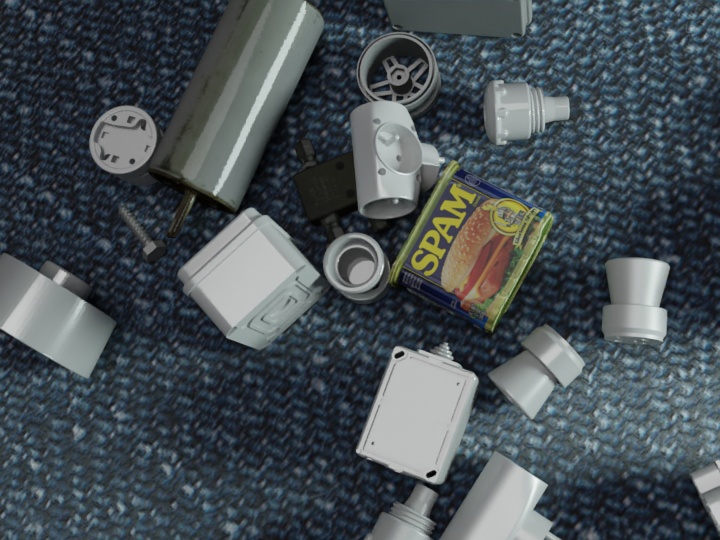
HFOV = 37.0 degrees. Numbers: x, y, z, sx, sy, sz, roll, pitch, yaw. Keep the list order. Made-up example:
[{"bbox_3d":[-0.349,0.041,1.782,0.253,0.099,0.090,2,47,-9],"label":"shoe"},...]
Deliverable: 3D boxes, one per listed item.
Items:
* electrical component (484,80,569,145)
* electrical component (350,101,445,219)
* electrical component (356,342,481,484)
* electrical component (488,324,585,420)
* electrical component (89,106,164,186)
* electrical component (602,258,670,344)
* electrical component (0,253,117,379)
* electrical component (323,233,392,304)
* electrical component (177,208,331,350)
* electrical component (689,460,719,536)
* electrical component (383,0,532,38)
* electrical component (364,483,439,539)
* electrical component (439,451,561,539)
[{"bbox_3d":[0.124,-0.119,0.802,0.062,0.048,0.048,-3,78,4],"label":"electrical component"},{"bbox_3d":[0.033,-0.079,0.803,0.079,0.044,0.077,7,68,-31],"label":"electrical component"},{"bbox_3d":[0.046,0.098,0.763,0.062,0.061,0.096,19,83,14],"label":"electrical component"},{"bbox_3d":[0.125,0.071,0.762,0.055,0.045,0.045,-43,74,-1],"label":"electrical component"},{"bbox_3d":[-0.179,-0.096,0.853,0.055,0.047,0.055,-2,78,10],"label":"electrical component"},{"bbox_3d":[0.194,0.022,0.759,0.045,0.045,0.055,4,80,11],"label":"electrical component"},{"bbox_3d":[-0.235,0.028,0.810,0.108,0.108,0.060,29,79,15],"label":"electrical component"},{"bbox_3d":[0.000,0.000,0.795,0.045,0.055,0.045,-2,78,10],"label":"electrical component"},{"bbox_3d":[-0.075,0.008,0.778,0.078,0.113,0.057,-42,77,0],"label":"electrical component"},{"bbox_3d":[0.263,0.159,0.712,0.057,0.058,0.078,-26,75,7],"label":"electrical component"},{"bbox_3d":[0.075,-0.220,0.814,0.113,0.078,0.057,7,77,12],"label":"electrical component"},{"bbox_3d":[0.034,0.181,0.758,0.048,0.048,0.062,26,78,15],"label":"electrical component"},{"bbox_3d":[0.107,0.179,0.744,0.079,0.043,0.077,32,86,15],"label":"electrical component"}]
